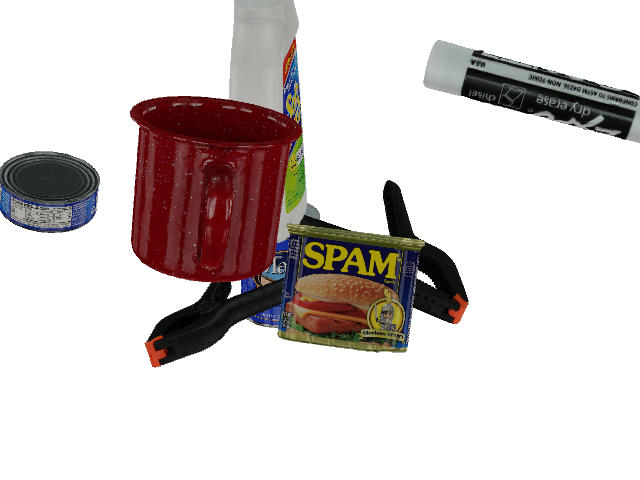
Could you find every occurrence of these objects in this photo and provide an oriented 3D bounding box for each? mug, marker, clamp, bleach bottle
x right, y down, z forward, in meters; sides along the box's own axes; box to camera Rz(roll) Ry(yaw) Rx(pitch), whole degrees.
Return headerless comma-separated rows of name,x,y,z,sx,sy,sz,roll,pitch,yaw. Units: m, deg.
mug,-0.059,-0.024,0.578,0.093,0.081,0.117,3,21,-13
marker,0.099,-0.051,0.402,0.121,0.020,0.020,17,3,11
clamp,0.076,0.017,1.181,0.164,0.036,0.210,-16,51,-33
clamp,-0.105,0.077,1.102,0.120,0.039,0.171,-9,22,38
bleach bottle,-0.052,-0.131,0.982,0.068,0.251,0.102,7,27,14

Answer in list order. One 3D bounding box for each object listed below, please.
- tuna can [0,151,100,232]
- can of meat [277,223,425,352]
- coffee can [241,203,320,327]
tuna can,-0.238,-0.043,0.935,0.086,0.034,0.086,9,32,-6
can of meat,0.021,0.035,0.787,0.102,0.084,0.057,8,2,3
coffee can,-0.054,0.028,1.394,0.103,0.140,0.103,1,25,-1
